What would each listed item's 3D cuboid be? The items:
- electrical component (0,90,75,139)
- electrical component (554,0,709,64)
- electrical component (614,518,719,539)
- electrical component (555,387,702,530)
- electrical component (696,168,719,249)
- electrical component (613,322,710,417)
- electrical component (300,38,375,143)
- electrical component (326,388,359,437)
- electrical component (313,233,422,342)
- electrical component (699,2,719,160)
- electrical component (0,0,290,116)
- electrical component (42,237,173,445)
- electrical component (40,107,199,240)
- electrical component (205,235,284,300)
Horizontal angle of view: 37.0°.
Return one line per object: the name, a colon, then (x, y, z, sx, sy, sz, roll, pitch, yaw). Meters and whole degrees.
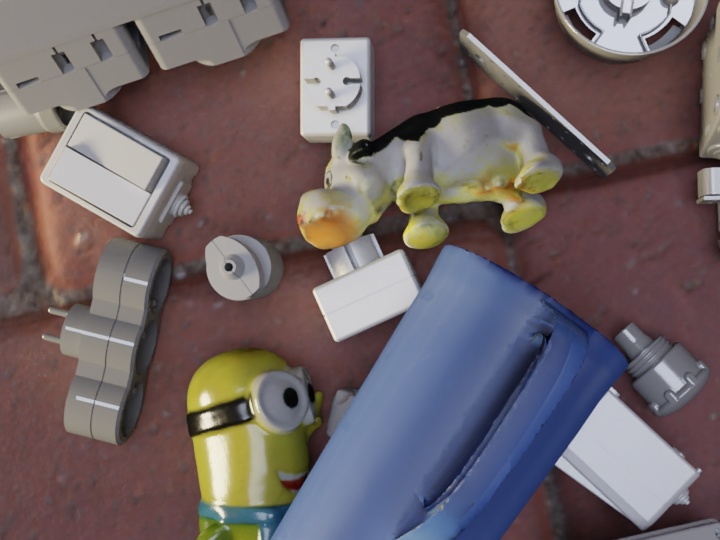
electrical component: (-0.229, -0.113, 0.752, 0.046, 0.040, 0.040, -11, 89, 10)
electrical component: (0.174, -0.183, 0.702, 0.099, 0.064, 0.099, 0, 90, 5)
electrical component: (0.183, 0.217, 0.660, 0.109, 0.056, 0.108, -3, 72, -29)
electrical component: (0.171, 0.125, 0.701, 0.096, 0.062, 0.061, 43, 94, 4)
electrical component: (0.261, -0.037, 0.697, 0.078, 0.058, 0.057, -1, 87, 5)
electrical component: (0.195, 0.062, 0.709, 0.048, 0.048, 0.062, -43, 79, 4)
electrical component: (-0.016, -0.121, 0.713, 0.047, 0.077, 0.065, 0, 90, 5)
electrical component: (-0.002, 0.113, 0.726, 0.043, 0.043, 0.062, 12, 92, 5)
electrical component: (0.000, 0.000, 0.725, 0.066, 0.047, 0.076, -25, 87, 5)
electrical component: (0.245, -0.121, 0.677, 0.048, 0.099, 0.099, 4, 78, 10)
electrical component: (-0.147, -0.179, 0.710, 0.186, 0.060, 0.105, -17, 55, 5)
electrical component: (-0.182, 0.045, 0.739, 0.074, 0.052, 0.138, 13, 91, 5)
electrical component: (-0.158, -0.063, 0.733, 0.096, 0.061, 0.061, 29, 92, 5)
electrical component: (-0.079, -0.001, 0.716, 0.043, 0.081, 0.043, 0, 90, 5)
